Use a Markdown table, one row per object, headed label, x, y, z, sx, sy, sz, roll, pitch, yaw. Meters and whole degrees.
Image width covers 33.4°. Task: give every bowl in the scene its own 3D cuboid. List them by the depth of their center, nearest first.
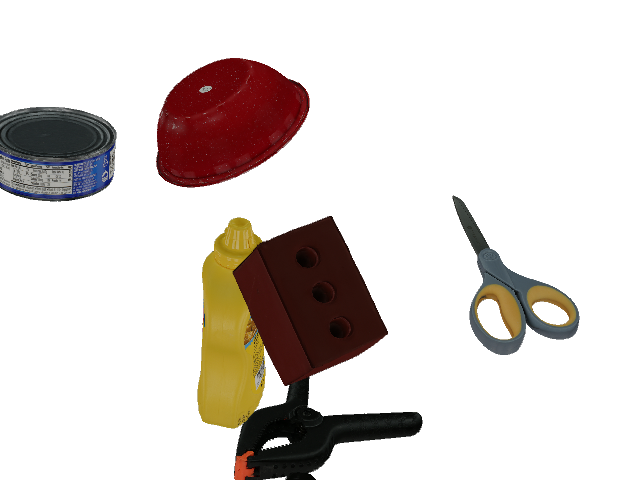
| label | x | y | z | sx | sy | sz | roll | pitch | yaw |
| --- | --- | --- | --- | --- | --- | --- | --- | --- | --- |
| bowl | -0.094 | -0.123 | 1.003 | 0.162 | 0.055 | 0.162 | -18 | 37 | 14 |

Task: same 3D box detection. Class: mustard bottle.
| label | x | y | z | sx | sy | sz | roll | pitch | yaw |
| --- | --- | --- | --- | --- | --- | --- | --- | --- | --- |
| mustard bottle | -0.073 | 0.063 | 0.918 | 0.058 | 0.192 | 0.096 | 12 | 36 | 7 |

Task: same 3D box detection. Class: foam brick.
| label | x | y | z | sx | sy | sz | roll | pitch | yaw |
| --- | --- | --- | --- | --- | --- | --- | --- | --- | --- |
| foam brick | -0.007 | 0.036 | 0.616 | 0.052 | 0.078 | 0.051 | -22 | -9 | -28 |

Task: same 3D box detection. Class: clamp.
| label | x | y | z | sx | sy | sz | roll | pitch | yaw |
| --- | --- | --- | --- | --- | --- | --- | --- | --- | --- |
| clamp | -0.005 | 0.191 | 1.080 | 0.165 | 0.036 | 0.209 | 20 | 28 | 26 |

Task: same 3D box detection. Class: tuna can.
| label | x | y | z | sx | sy | sz | roll | pitch | yaw |
| --- | --- | --- | --- | --- | --- | --- | --- | --- | --- |
| tuna can | -0.184 | -0.060 | 0.733 | 0.086 | 0.034 | 0.086 | 6 | 29 | -3 |

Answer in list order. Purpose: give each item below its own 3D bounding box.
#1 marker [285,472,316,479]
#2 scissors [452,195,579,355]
| label | x | y | z | sx | sy | sz | roll | pitch | yaw |
| --- | --- | --- | --- | --- | --- | --- | --- | --- | --- |
| marker | -0.030 | 0.127 | 0.420 | 0.020 | 0.020 | 0.121 | 0 | 19 | 26 |
| scissors | 0.163 | 0.024 | 0.904 | 0.096 | 0.016 | 0.201 | 3 | 38 | 2 |
